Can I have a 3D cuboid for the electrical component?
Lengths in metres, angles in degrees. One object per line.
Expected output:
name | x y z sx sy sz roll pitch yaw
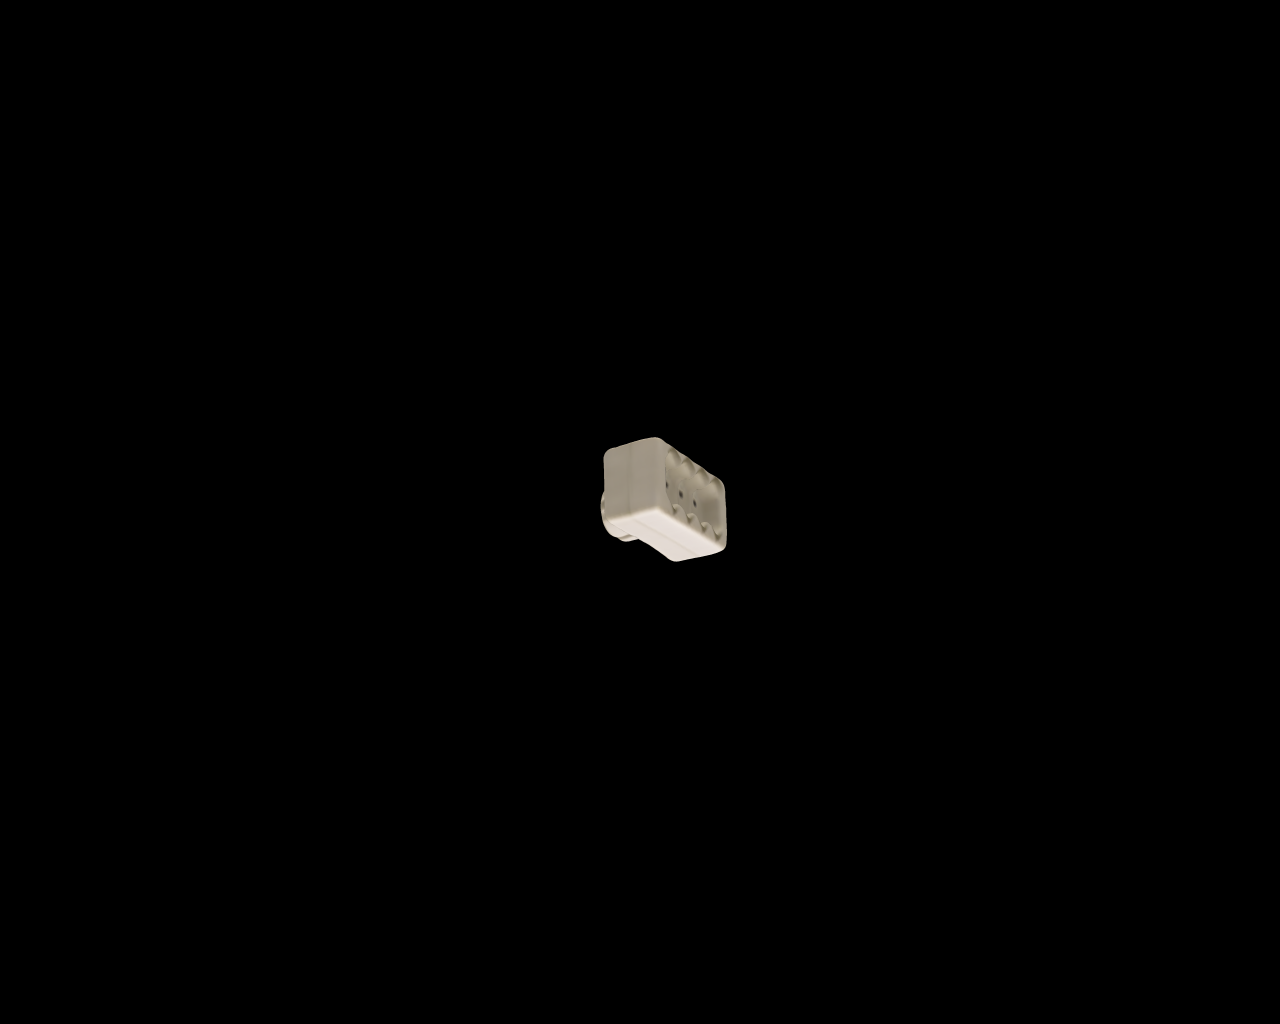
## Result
electrical component | 0.001 -0.003 0.650 0.075 0.047 0.083 -13 -26 29
